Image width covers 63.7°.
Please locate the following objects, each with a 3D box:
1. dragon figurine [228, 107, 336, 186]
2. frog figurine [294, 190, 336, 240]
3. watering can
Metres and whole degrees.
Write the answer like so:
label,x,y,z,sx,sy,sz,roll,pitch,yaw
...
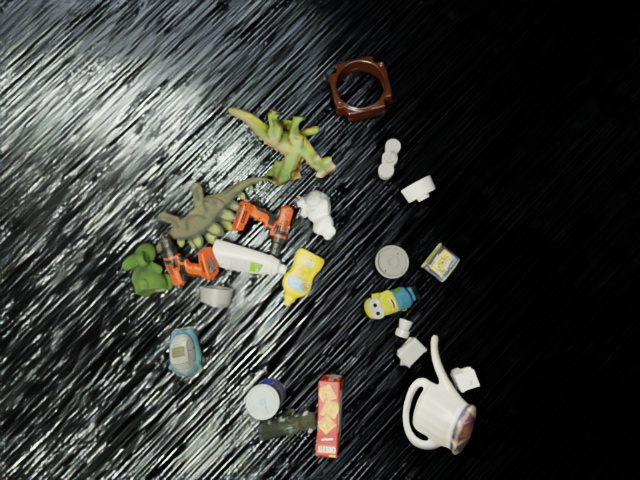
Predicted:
label,x,y,z,sx,sy,sz,roll,pitch,yaw
dragon figurine,-0.139,-0.311,1.776,0.410,0.243,0.122,11,0,7
frog figurine,0.005,-0.086,1.701,0.124,0.134,0.161,-35,59,-30
watering can,0.370,0.486,1.560,0.226,0.345,0.104,22,9,37
